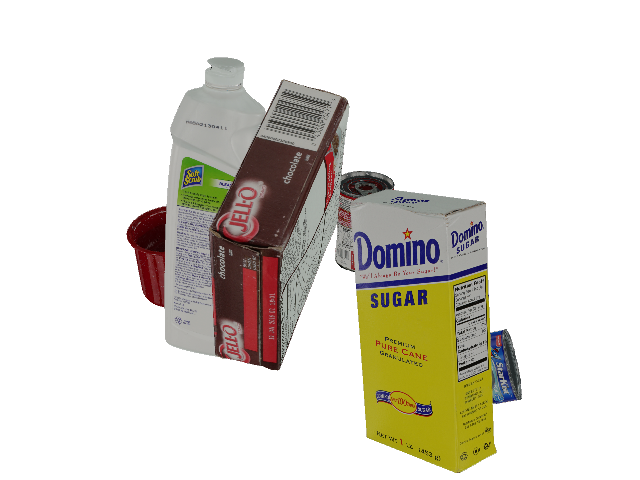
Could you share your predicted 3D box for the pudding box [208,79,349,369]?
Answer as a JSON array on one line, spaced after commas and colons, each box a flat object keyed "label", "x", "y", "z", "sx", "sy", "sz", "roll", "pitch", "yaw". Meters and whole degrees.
[{"label": "pudding box", "x": -0.019, "y": -0.008, "z": 0.520, "sx": 0.039, "sy": 0.113, "sz": 0.090, "roll": 15, "pitch": -42, "yaw": 10}]

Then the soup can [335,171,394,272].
[{"label": "soup can", "x": 0.050, "y": -0.021, "z": 1.251, "sx": 0.068, "sy": 0.102, "sz": 0.068, "roll": 0, "pitch": 28, "yaw": 0}]

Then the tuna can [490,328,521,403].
[{"label": "tuna can", "x": 0.213, "y": 0.150, "z": 1.270, "sx": 0.034, "sy": 0.086, "sz": 0.086, "roll": -13, "pitch": -4, "yaw": 15}]

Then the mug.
[{"label": "mug", "x": -0.170, "y": 0.016, "z": 1.179, "sx": 0.117, "sy": 0.081, "sz": 0.093, "roll": 25, "pitch": 44, "yaw": 34}]

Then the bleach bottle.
[{"label": "bleach bottle", "x": -0.078, "y": -0.026, "z": 0.895, "sx": 0.102, "sy": 0.251, "sz": 0.068, "roll": 9, "pitch": 24, "yaw": 7}]

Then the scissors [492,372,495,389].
[{"label": "scissors", "x": 0.075, "y": 0.092, "z": 1.006, "sx": 0.096, "sy": 0.016, "sz": 0.202, "roll": -31, "pitch": 50, "yaw": -28}]

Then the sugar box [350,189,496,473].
[{"label": "sugar box", "x": 0.068, "y": 0.058, "z": 0.719, "sx": 0.048, "sy": 0.176, "sz": 0.094, "roll": -18, "pitch": 18, "yaw": -38}]
